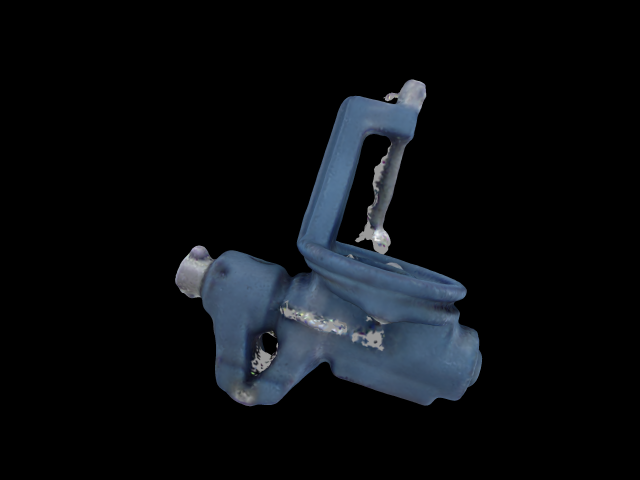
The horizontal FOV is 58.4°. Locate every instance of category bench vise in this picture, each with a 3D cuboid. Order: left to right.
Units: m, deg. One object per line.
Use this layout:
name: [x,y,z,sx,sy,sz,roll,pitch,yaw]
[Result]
bench vise: [0.006,0.002,0.388,0.207,0.220,0.121,-1,4,-11]
